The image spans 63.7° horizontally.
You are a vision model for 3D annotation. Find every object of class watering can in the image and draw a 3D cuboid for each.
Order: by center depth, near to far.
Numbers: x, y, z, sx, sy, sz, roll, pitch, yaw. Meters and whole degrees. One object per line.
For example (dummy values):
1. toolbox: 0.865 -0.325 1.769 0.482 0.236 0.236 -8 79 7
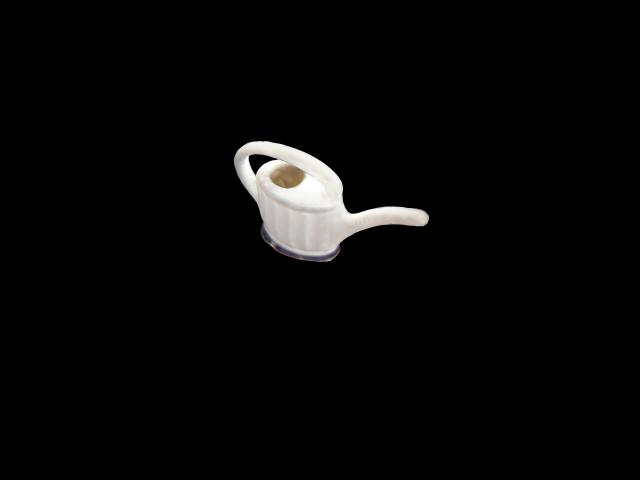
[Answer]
1. watering can: 0.003 -0.043 0.850 0.350 0.106 0.219 26 -34 20
